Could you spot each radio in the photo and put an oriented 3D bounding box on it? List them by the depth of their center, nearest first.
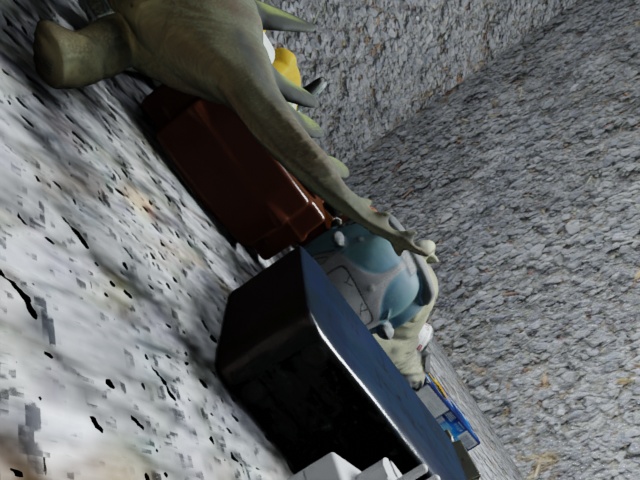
[{"bbox_3d":[0.025,0.125,0.390,0.229,0.073,0.131,52,9,-14],"label":"radio"}]

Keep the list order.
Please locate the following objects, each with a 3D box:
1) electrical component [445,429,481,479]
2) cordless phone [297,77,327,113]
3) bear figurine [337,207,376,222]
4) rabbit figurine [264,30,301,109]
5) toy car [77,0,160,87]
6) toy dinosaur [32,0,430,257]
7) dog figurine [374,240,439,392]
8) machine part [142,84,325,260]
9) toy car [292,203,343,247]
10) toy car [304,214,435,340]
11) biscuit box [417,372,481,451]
[{"bbox_3d":[0.175,0.300,0.710,0.078,0.045,0.102,92,-22,-50],"label":"electrical component"},{"bbox_3d":[-0.061,-0.241,1.018,0.088,0.184,0.146,51,8,-2],"label":"cordless phone"},{"bbox_3d":[0.037,0.019,0.881,0.196,0.132,0.120,-63,160,-49],"label":"bear figurine"},{"bbox_3d":[-0.124,-0.244,0.802,0.173,0.122,0.162,24,-51,22],"label":"rabbit figurine"},{"bbox_3d":[-0.186,-0.206,0.561,0.073,0.056,0.202,62,8,0],"label":"toy car"},{"bbox_3d":[-0.098,-0.161,0.389,0.198,0.105,0.472,-5,54,-45],"label":"toy dinosaur"},{"bbox_3d":[0.101,0.098,0.638,0.190,0.172,0.121,41,26,-39],"label":"dog figurine"},{"bbox_3d":[-0.085,-0.090,0.569,0.201,0.087,0.201,52,8,-17],"label":"machine part"},{"bbox_3d":[-0.001,-0.002,0.702,0.053,0.089,0.202,50,7,-18],"label":"toy car"},{"bbox_3d":[0.012,0.045,0.493,0.103,0.162,0.109,-31,97,-45],"label":"toy car"},{"bbox_3d":[0.164,0.248,0.786,0.202,0.059,0.063,51,9,-35],"label":"biscuit box"}]
